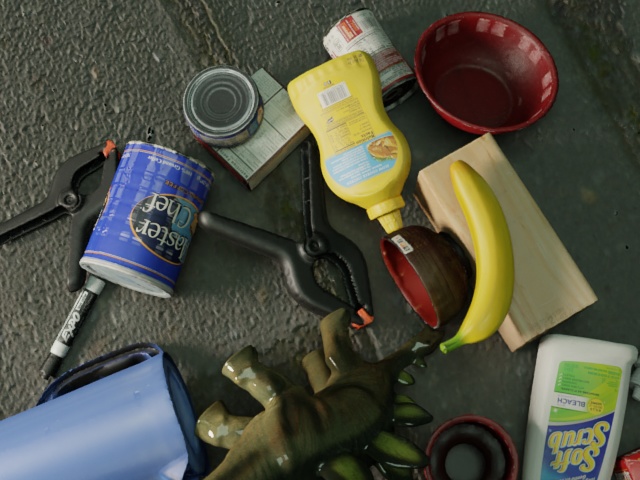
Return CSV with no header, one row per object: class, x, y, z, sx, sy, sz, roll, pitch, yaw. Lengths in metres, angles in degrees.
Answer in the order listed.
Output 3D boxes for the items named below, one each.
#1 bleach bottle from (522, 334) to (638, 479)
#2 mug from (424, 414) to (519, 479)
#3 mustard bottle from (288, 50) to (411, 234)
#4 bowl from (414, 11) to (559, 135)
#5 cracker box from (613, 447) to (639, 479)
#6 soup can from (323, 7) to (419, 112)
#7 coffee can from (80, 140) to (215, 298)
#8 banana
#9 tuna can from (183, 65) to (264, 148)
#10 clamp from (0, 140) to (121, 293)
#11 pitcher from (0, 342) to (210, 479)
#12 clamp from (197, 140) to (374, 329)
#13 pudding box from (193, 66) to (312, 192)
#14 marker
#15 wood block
bleach bottle,0.260,0.228,1.092,0.102,0.068,0.251,8,79,2
mug,0.140,0.235,1.080,0.093,0.081,0.117,43,81,9
mustard bottle,0.044,-0.098,1.139,0.096,0.058,0.191,-23,87,14
bowl,0.177,-0.173,1.177,0.162,0.055,0.162,4,61,-7
cracker box,0.415,0.290,1.069,0.164,0.072,0.214,-21,77,-5
soup can,0.057,-0.199,1.191,0.068,0.068,0.102,-32,78,-6
coffee can,-0.182,-0.021,1.135,0.103,0.103,0.140,18,77,5
banana,0.159,0.017,1.056,0.069,0.037,0.198,9,74,-16
tuna can,-0.105,-0.145,1.158,0.086,0.034,0.086,-1,75,5
clamp,-0.265,-0.028,1.170,0.120,0.039,0.171,39,80,8
pitcher,-0.244,0.206,1.079,0.243,0.149,0.145,-19,93,-1
clamp,-0.008,0.001,1.149,0.210,0.036,0.164,47,65,-2
pudding box,-0.072,-0.125,1.190,0.113,0.039,0.090,-45,79,-7
marker,-0.268,0.096,1.151,0.020,0.020,0.121,25,78,6
wood block,0.193,0.004,1.129,0.090,0.091,0.206,-30,78,-5
